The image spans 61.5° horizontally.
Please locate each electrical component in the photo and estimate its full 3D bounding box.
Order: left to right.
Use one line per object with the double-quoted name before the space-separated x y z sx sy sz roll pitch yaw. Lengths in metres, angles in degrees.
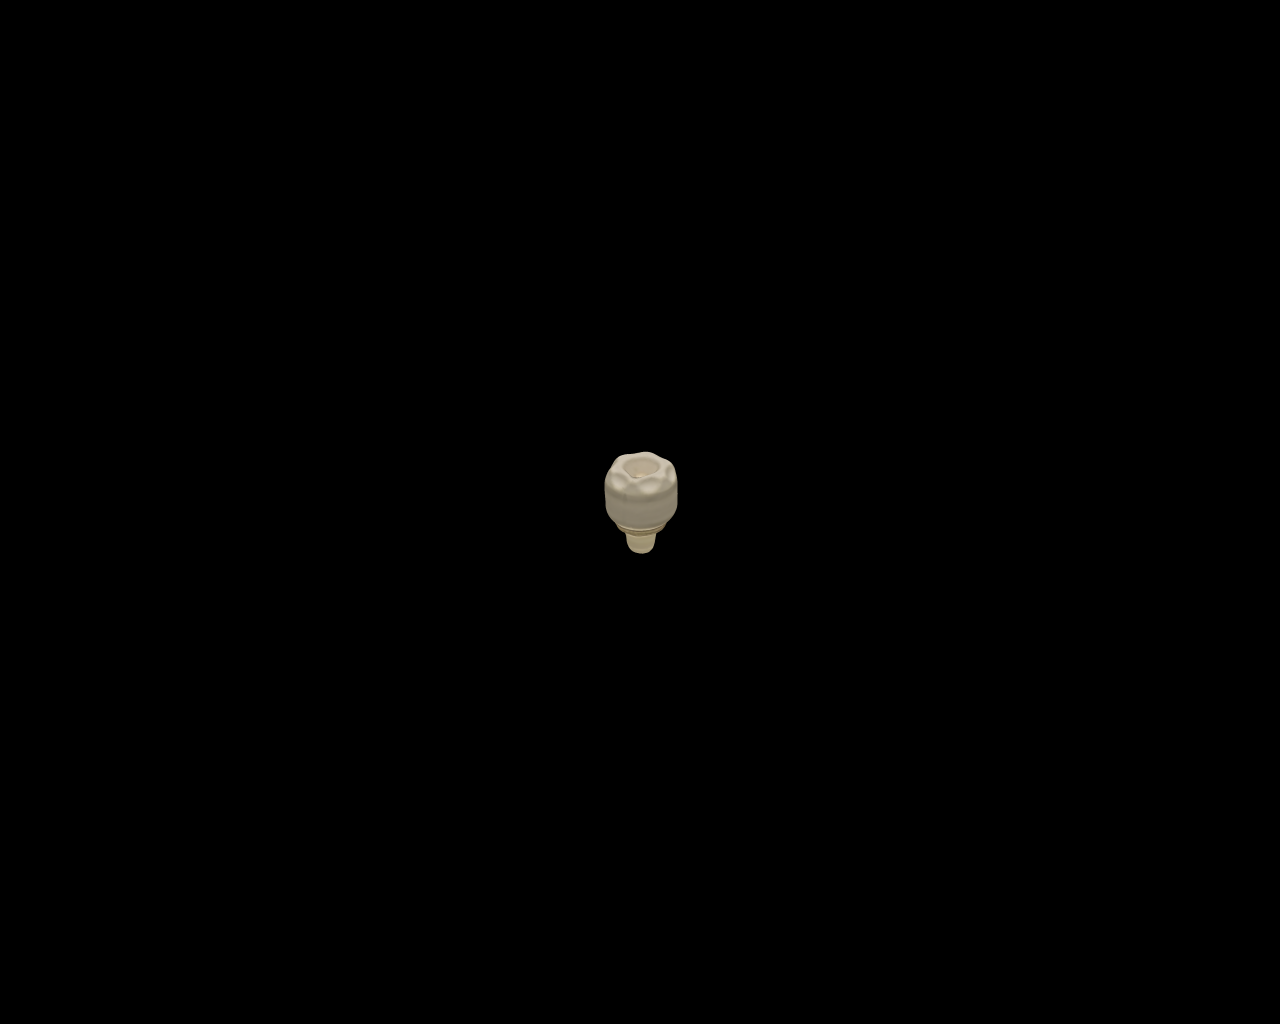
"electrical component" 0.001 -0.003 0.650 0.043 0.062 0.043 0 33 0
